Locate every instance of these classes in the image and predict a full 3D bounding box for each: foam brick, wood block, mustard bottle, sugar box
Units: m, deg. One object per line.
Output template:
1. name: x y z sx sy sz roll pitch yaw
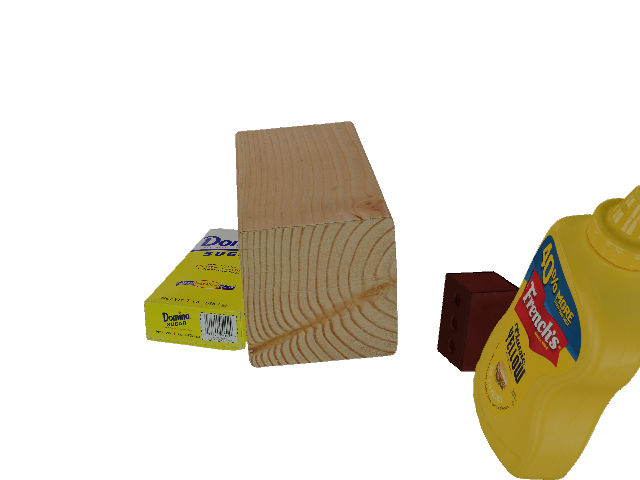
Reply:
1. foam brick: 0.141 0.072 0.953 0.051 0.078 0.053 -3 18 -20
2. wood block: -0.008 -0.006 0.709 0.091 0.090 0.206 -5 22 -3
3. mustard bottle: 0.141 0.044 0.586 0.058 0.096 0.192 6 -44 -12
4. sugar box: -0.090 0.041 1.011 0.093 0.048 0.176 6 26 12
